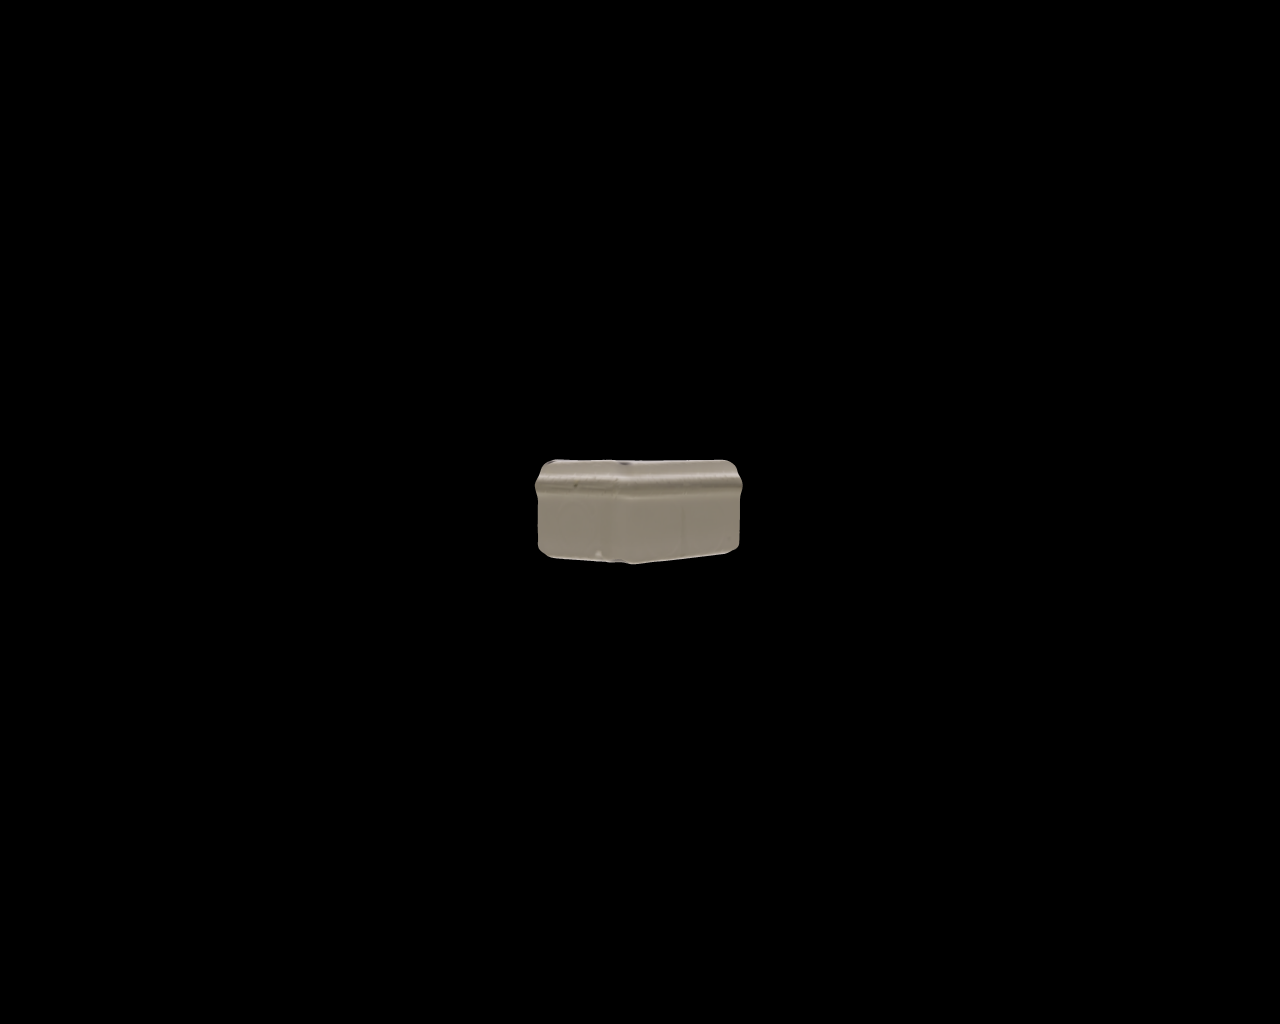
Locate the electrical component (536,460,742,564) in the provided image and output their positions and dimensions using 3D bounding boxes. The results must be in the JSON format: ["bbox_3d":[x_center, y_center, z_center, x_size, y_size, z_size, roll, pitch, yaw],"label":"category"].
[{"bbox_3d":[0.001,-0.003,0.650,0.078,0.057,0.113,2,3,43],"label":"electrical component"}]
